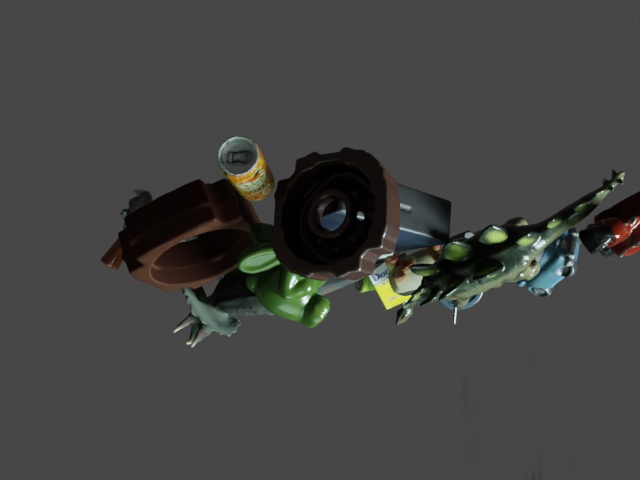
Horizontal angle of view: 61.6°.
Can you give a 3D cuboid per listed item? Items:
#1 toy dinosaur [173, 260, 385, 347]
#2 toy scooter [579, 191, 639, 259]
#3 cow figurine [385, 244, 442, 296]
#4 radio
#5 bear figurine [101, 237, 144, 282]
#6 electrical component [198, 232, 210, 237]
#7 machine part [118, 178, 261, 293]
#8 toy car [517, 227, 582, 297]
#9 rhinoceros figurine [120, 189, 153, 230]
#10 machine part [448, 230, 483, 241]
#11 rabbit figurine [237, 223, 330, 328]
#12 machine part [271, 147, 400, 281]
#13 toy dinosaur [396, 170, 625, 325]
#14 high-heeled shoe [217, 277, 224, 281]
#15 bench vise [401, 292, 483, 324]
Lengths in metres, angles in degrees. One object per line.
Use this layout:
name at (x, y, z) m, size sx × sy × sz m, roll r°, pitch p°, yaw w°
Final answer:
toy dinosaur at (-0.097, 0.092, 0.971) m, size 0.405 × 0.131 × 0.192 m, roll -16°, pitch -164°, yaw 28°
toy scooter at (0.451, -0.027, 0.767) m, size 0.135 × 0.075 × 0.184 m, roll -37°, pitch 161°, yaw 27°
cow figurine at (0.235, 0.060, 1.104) m, size 0.195 × 0.086 × 0.127 m, roll -20°, pitch 140°, yaw -5°
radio at (0.082, -0.040, 0.835) m, size 0.229 × 0.073 × 0.131 m, roll 14°, pitch 164°, yaw -33°
bear figurine at (-0.358, 0.035, 1.171) m, size 0.120 × 0.132 × 0.195 m, roll 21°, pitch 166°, yaw 16°
electrical component at (-0.204, -0.014, 1.019) m, size 0.048 × 0.075 × 0.119 m, roll -5°, pitch 168°, yaw 30°
machine part at (-0.200, -0.005, 0.868) m, size 0.201 × 0.087 × 0.200 m, roll -28°, pitch 158°, yaw 3°
toy car at (0.400, 0.031, 0.983) m, size 0.103 × 0.109 × 0.161 m, roll 20°, pitch 159°, yaw 7°
rhinoceros figurine at (-0.299, -0.038, 0.967) m, size 0.112 × 0.073 × 0.190 m, roll 16°, pitch 167°, yaw -8°
machine part at (0.319, 0.007, 1.040) m, size 0.139 × 0.039 × 0.084 m, roll 10°, pitch 160°, yaw -20°
rabbit figurine at (-0.039, 0.028, 0.815) m, size 0.159 × 0.121 × 0.170 m, roll 23°, pitch 137°, yaw -7°
machine part at (0.020, -0.030, 0.687) m, size 0.180 × 0.179 × 0.056 m, roll -4°, pitch 168°, yaw 30°
toy dinosaur at (0.273, 0.029, 0.855) m, size 0.198 × 0.105 × 0.471 m, roll -7°, pitch 153°, yaw -48°
high-heeled shoe at (-0.216, 0.033, 1.303) m, size 0.249 × 0.086 × 0.145 m, roll -26°, pitch 121°, yaw 30°
bench vise at (0.291, 0.113, 1.276) m, size 0.224 × 0.128 × 0.240 m, roll -6°, pitch -177°, yaw 10°
